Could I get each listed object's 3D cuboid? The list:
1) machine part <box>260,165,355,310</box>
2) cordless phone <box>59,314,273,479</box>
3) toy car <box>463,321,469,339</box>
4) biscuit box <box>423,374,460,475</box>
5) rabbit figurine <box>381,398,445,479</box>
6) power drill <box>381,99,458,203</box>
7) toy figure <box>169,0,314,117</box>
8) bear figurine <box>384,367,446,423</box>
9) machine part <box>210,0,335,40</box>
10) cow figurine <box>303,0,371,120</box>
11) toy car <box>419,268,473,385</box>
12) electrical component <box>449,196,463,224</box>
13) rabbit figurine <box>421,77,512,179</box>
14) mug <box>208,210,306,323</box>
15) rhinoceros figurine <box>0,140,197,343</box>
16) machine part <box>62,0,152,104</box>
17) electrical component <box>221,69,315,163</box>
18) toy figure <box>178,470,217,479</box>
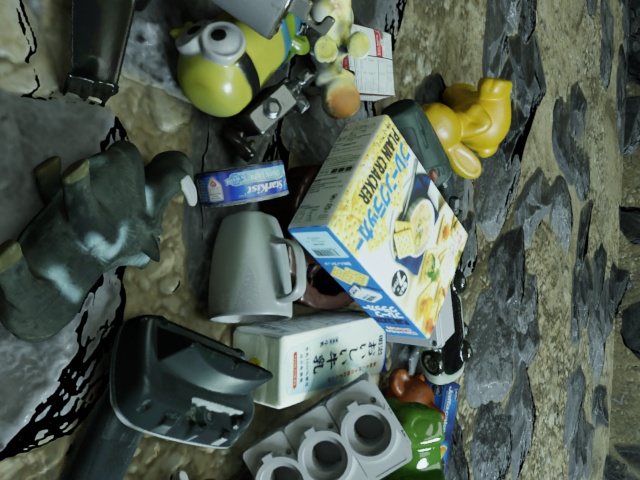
[{"bbox_3d":[-0.001,-0.002,0.638,0.179,0.056,0.179,-4,96,-52],"label":"machine part"},{"bbox_3d":[-0.138,0.170,0.469,0.146,0.089,0.184,38,73,-46],"label":"cordless phone"},{"bbox_3d":[0.191,0.105,0.883,0.089,0.053,0.201,-28,114,-31],"label":"toy car"},{"bbox_3d":[0.171,0.320,0.858,0.062,0.059,0.202,31,67,-48],"label":"biscuit box"},{"bbox_3d":[0.051,0.241,0.650,0.159,0.170,0.121,-118,-156,-79],"label":"rabbit figurine"},{"bbox_3d":[0.137,-0.072,0.791,0.207,0.086,0.231,-52,129,-31],"label":"power drill"},{"bbox_3d":[-0.067,-0.193,0.531,0.180,0.082,0.089,-53,130,-39],"label":"toy figure"},{"bbox_3d":[0.142,0.293,0.772,0.120,0.132,0.196,36,69,-52],"label":"bear figurine"},{"bbox_3d":[-0.092,-0.244,0.440,0.243,0.079,0.079,31,63,-13],"label":"machine part"},{"bbox_3d":[0.010,-0.225,0.628,0.068,0.098,0.167,-3,102,-21],"label":"cow figurine"},{"bbox_3d":[0.184,0.123,0.817,0.073,0.056,0.201,-16,105,-26],"label":"toy car"},{"bbox_3d":[0.196,-0.017,0.817,0.063,0.021,0.093,-44,140,-45],"label":"electrical component"},{"bbox_3d":[0.222,-0.185,0.891,0.173,0.122,0.162,-14,112,-36],"label":"rabbit figurine"},{"bbox_3d":[-0.062,0.024,0.529,0.080,0.110,0.107,10,69,-46],"label":"mug"},{"bbox_3d":[-0.169,-0.010,0.412,0.190,0.073,0.112,-56,130,-34],"label":"rhinoceros figurine"},{"bbox_3d":[-0.175,-0.178,0.430,0.084,0.039,0.139,19,75,-56],"label":"machine part"},{"bbox_3d":[-0.052,-0.127,0.551,0.102,0.078,0.045,-47,115,-16],"label":"electrical component"},{"bbox_3d":[-0.100,0.267,0.519,0.058,0.064,0.154,-47,132,8],"label":"toy figure"}]
